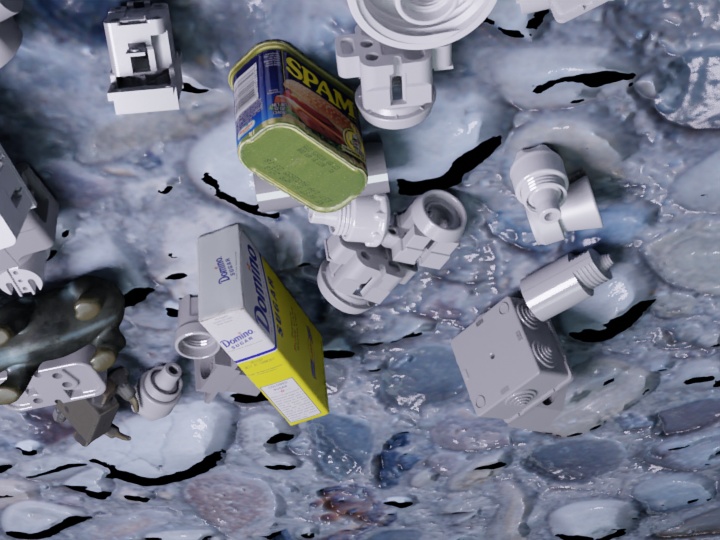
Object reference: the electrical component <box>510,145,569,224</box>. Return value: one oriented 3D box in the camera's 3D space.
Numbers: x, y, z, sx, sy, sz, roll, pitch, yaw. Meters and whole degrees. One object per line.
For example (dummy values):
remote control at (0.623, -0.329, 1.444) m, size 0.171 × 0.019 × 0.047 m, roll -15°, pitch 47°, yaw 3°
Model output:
electrical component at (0.144, -0.064, 0.847) m, size 0.043 × 0.062 × 0.043 m, roll -5°, pitch 140°, yaw -4°

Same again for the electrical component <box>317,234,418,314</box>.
electrical component at (0.000, 0.000, 0.906) m, size 0.078 × 0.058 × 0.057 m, roll 19°, pitch 131°, yaw -28°

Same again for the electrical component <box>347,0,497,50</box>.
electrical component at (0.039, -0.190, 0.682) m, size 0.108 × 0.060 × 0.108 m, roll -4°, pitch 140°, yaw -4°

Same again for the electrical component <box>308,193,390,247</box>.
electrical component at (-0.009, -0.044, 0.857) m, size 0.062 × 0.048 × 0.048 m, roll 4°, pitch 139°, yaw -17°

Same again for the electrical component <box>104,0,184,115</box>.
electrical component at (-0.142, -0.141, 0.707) m, size 0.042 × 0.081 × 0.063 m, roll -5°, pitch 118°, yaw -3°

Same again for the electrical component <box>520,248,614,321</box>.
electrical component at (0.188, 0.008, 0.956) m, size 0.081 × 0.043 × 0.043 m, roll -31°, pitch 135°, yaw 25°

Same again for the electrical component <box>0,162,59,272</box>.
electrical component at (-0.282, -0.036, 0.823) m, size 0.089 × 0.050 × 0.055 m, roll -15°, pitch 140°, yaw 10°

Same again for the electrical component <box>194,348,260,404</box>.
electrical component at (-0.117, 0.088, 1.005) m, size 0.064 × 0.042 × 0.081 m, roll 12°, pitch 137°, yaw -28°

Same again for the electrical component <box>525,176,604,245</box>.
electrical component at (0.167, -0.048, 0.884) m, size 0.055 × 0.045 × 0.045 m, roll -18°, pitch 139°, yaw 13°

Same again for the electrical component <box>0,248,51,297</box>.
electrical component at (-0.270, -0.007, 0.862) m, size 0.040 × 0.046 × 0.040 m, roll -4°, pitch 140°, yaw -4°

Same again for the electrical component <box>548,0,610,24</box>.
electrical component at (0.139, -0.211, 0.644) m, size 0.100 × 0.099 × 0.048 m, roll -24°, pitch 150°, yaw 19°

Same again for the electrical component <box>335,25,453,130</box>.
electrical component at (0.024, -0.136, 0.748) m, size 0.078 × 0.058 × 0.057 m, roll -7°, pitch 137°, yaw -1°

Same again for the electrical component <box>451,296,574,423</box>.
electrical component at (0.138, 0.082, 0.995) m, size 0.048 × 0.099 × 0.100 m, roll 12°, pitch 138°, yaw -40°

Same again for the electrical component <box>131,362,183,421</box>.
electrical component at (-0.189, 0.112, 1.020) m, size 0.043 × 0.043 × 0.062 m, roll 17°, pitch 133°, yaw -26°

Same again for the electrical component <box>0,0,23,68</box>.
electrical component at (-0.240, -0.170, 0.674) m, size 0.079 × 0.044 × 0.077 m, roll -21°, pitch 138°, yaw 17°

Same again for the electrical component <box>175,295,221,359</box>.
electrical component at (-0.143, 0.049, 0.950) m, size 0.040 × 0.046 × 0.040 m, roll -4°, pitch 140°, yaw -4°

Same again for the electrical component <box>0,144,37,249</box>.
electrical component at (-0.313, -0.087, 0.711) m, size 0.105 × 0.060 × 0.186 m, roll -17°, pitch 124°, yaw 11°

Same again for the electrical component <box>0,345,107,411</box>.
electrical component at (-0.275, 0.081, 0.957) m, size 0.095 × 0.059 × 0.053 m, roll -12°, pitch 140°, yaw 5°

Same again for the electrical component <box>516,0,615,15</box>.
electrical component at (0.133, -0.192, 0.711) m, size 0.065 × 0.044 × 0.044 m, roll -11°, pitch 140°, yaw 12°

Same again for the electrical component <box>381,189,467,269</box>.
electrical component at (0.057, -0.034, 0.884) m, size 0.066 × 0.048 × 0.055 m, roll 10°, pitch 144°, yaw -22°
